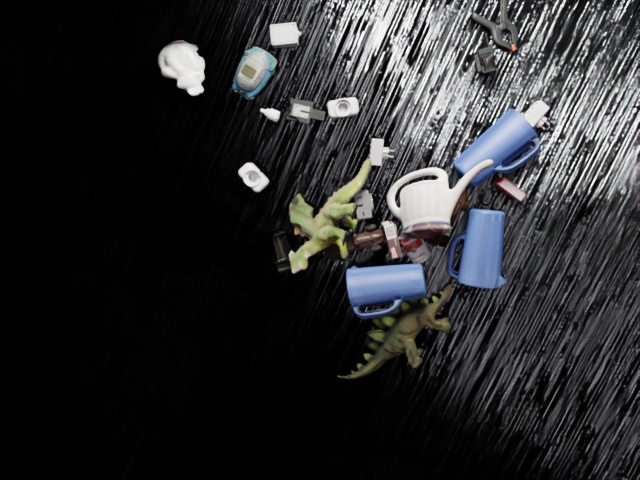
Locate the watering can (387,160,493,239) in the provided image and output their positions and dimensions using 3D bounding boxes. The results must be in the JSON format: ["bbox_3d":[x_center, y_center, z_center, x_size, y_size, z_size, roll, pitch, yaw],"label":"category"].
[{"bbox_3d":[0.356,-0.119,1.554,0.345,0.103,0.227,-11,70,35],"label":"watering can"}]

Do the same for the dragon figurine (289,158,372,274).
[{"bbox_3d":[0.005,-0.082,1.626,0.244,0.121,0.411,16,87,22],"label":"dragon figurine"}]

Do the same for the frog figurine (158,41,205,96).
[{"bbox_3d":[-0.425,-0.529,1.602,0.138,0.122,0.160,-13,85,-15],"label":"frog figurine"}]
